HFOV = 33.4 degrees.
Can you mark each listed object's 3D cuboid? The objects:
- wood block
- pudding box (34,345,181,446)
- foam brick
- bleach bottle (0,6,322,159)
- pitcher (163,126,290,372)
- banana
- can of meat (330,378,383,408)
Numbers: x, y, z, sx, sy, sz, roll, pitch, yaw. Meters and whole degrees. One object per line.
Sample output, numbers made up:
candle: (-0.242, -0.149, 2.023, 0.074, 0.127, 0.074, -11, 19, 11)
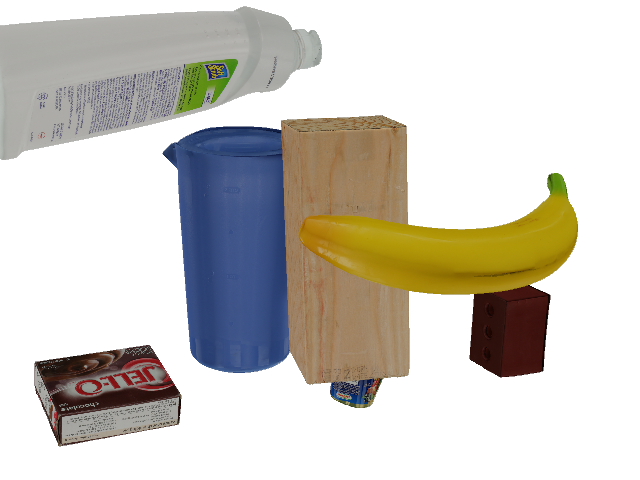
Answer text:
wood block: (0.021, 0.005, 0.889, 0.090, 0.206, 0.091, -4, 13, -9)
pudding box: (-0.192, 0.138, 0.961, 0.113, 0.039, 0.090, -9, 28, -25)
foam brick: (0.177, 0.082, 1.001, 0.051, 0.078, 0.053, -7, 18, -27)
bleach bottle: (-0.120, -0.125, 0.797, 0.250, 0.068, 0.103, -11, -25, -23)
pitcher: (-0.072, 0.009, 1.100, 0.144, 0.243, 0.149, -9, 21, -29)
banana: (0.083, 0.002, 0.614, 0.197, 0.037, 0.070, -9, 41, -32)
can of meat: (0.049, 0.134, 1.243, 0.057, 0.084, 0.102, 13, 26, 12)
